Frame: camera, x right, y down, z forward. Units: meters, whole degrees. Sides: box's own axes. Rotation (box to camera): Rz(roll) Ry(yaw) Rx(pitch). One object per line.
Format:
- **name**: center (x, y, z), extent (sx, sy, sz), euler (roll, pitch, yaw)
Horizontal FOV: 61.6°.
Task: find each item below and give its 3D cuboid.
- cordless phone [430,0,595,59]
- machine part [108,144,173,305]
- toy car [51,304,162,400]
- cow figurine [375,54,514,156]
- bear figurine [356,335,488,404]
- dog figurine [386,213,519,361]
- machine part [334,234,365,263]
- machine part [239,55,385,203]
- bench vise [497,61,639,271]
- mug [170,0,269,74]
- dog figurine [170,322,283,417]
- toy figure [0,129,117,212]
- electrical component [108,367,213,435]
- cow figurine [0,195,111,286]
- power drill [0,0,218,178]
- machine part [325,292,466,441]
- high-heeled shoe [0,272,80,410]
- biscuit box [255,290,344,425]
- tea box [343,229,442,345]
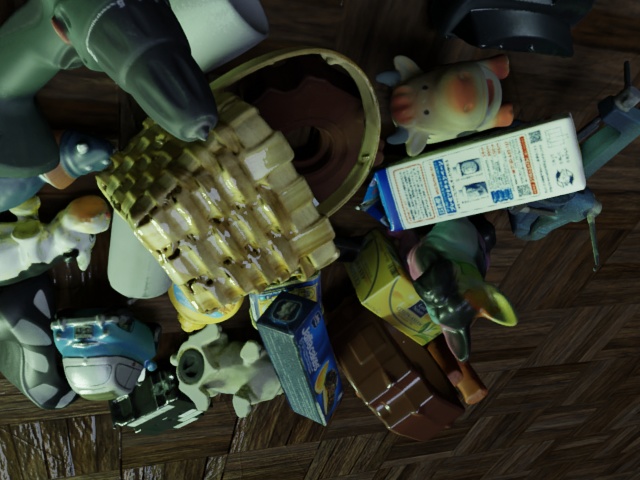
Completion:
- **cordless phone**: center (0.192, -0.267, 0.485), extent (0.147, 0.089, 0.184), euler (-1, 122, -18)
- **machine part**: center (-0.182, -0.019, 0.576), extent (0.079, 0.079, 0.243), euler (3, 132, -23)
- **toy car**: center (-0.261, 0.143, 0.660), extent (0.109, 0.103, 0.161), euler (-3, 159, -3)
- **cow figurine**: center (0.111, -0.129, 0.507), extent (0.127, 0.195, 0.085), euler (-11, 99, -1)
- **bear figurine**: center (0.171, 0.261, 0.951), extent (0.196, 0.132, 0.120), euler (-42, 124, 13)
- **dog figurine**: center (0.176, 0.044, 0.670), extent (0.191, 0.219, 0.108), euler (26, 123, -37)
- **machine part**: center (-0.001, -0.002, 0.672), extent (0.084, 0.039, 0.138), euler (-7, 162, 44)
- **machine part**: center (-0.020, -0.103, 0.569), extent (0.179, 0.056, 0.179), euler (-9, 136, -9)
- **bench vise**: center (0.293, -0.086, 0.642), extent (0.223, 0.129, 0.240), euler (22, 143, -13)
- **mug**: center (-0.114, -0.182, 0.439), extent (0.107, 0.081, 0.109), euler (-29, 142, 22)
- **dog figurine**: center (-0.105, 0.186, 0.810), extent (0.190, 0.173, 0.121), euler (17, 93, -63)
- **toy figure**: center (-0.270, -0.069, 0.507), extent (0.154, 0.064, 0.057), euler (-22, 99, -6)
- **electrical component**: center (-0.235, 0.249, 0.824), extent (0.115, 0.058, 0.134), euler (-25, 151, 6)
- **cow figurine**: center (-0.299, 0.006, 0.562), extent (0.167, 0.068, 0.098), euler (-9, 138, -10)
- **power drill**: center (-0.188, -0.126, 0.389), extent (0.207, 0.232, 0.086), euler (-32, 174, 39)
- **machine part**: center (0.105, 0.180, 0.778), extent (0.087, 0.201, 0.201), euler (-42, 140, 11)
- **high-heeled shoe**: center (-0.345, 0.129, 0.690), extent (0.145, 0.086, 0.248), euler (-50, 157, -13)
- **biscuit box**: center (-0.021, 0.160, 0.715), extent (0.059, 0.063, 0.202), euler (-51, 142, -35)
- **tea box**: center (0.113, 0.069, 0.759), extent (0.068, 0.098, 0.169), euler (-37, 132, 16)
